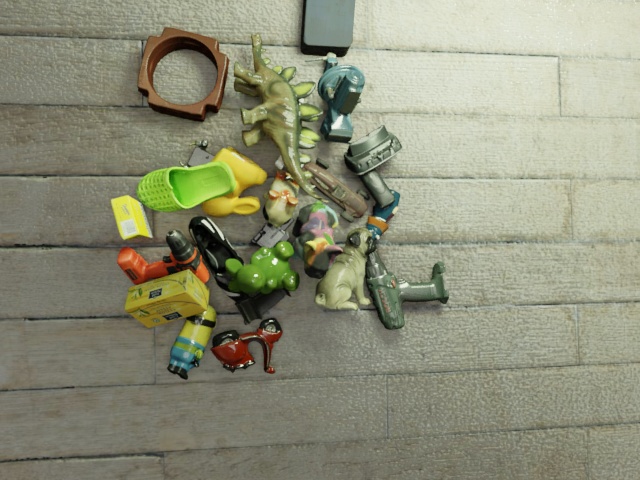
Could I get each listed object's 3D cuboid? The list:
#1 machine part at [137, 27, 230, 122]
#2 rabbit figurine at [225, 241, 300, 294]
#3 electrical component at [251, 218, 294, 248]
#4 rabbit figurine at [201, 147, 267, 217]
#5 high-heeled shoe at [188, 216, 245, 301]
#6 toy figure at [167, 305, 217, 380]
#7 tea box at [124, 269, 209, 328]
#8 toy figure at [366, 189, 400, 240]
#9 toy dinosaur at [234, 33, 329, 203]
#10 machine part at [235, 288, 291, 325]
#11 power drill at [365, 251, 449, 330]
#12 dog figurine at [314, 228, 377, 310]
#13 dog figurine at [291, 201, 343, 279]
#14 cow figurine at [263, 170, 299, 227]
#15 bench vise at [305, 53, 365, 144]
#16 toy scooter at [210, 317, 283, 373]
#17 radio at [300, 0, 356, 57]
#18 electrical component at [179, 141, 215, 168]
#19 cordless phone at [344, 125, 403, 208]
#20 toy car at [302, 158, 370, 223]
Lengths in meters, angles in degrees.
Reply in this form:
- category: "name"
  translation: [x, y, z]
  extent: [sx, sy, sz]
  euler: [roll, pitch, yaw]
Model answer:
- category: "machine part"
  translation: [-0.337, -0.407, 1.337]
  extent: [0.201, 0.087, 0.201]
  euler: [11, 88, -7]
- category: "rabbit figurine"
  translation: [-0.149, 0.073, 1.264]
  extent: [0.159, 0.170, 0.121]
  euler: [-2, 98, 22]
- category: "electrical component"
  translation: [-0.112, -0.017, 1.372]
  extent: [0.119, 0.048, 0.075]
  euler: [-45, 95, -5]
- category: "rabbit figurine"
  translation: [-0.220, -0.126, 1.344]
  extent: [0.162, 0.122, 0.173]
  euler: [35, 98, -15]
- category: "high-heeled shoe"
  translation: [-0.237, 0.054, 1.302]
  extent: [0.086, 0.145, 0.248]
  euler: [-32, 91, -7]
- category: "toy figure"
  translation: [-0.306, 0.240, 1.298]
  extent: [0.082, 0.089, 0.180]
  euler: [28, 63, -9]
- category: "tea box"
  translation: [-0.360, 0.140, 1.272]
  extent: [0.170, 0.098, 0.068]
  euler: [-19, 47, 15]
- category: "toy figure"
  translation: [0.160, -0.059, 1.403]
  extent: [0.057, 0.064, 0.154]
  euler: [29, 85, -33]
- category: "toy dinosaur"
  translation: [-0.094, -0.295, 1.291]
  extent: [0.199, 0.105, 0.471]
  euler: [-11, 77, -8]
- category: "machine part"
  translation: [-0.142, 0.149, 1.350]
  extent: [0.139, 0.039, 0.084]
  euler: [-30, 113, -19]
- category: "power drill"
  translation: [0.224, 0.108, 1.397]
  extent: [0.207, 0.086, 0.232]
  euler: [-9, 88, -12]
- category: "dog figurine"
  translation: [0.057, 0.066, 1.317]
  extent: [0.121, 0.172, 0.190]
  euler: [10, 101, 29]
- category: "dog figurine"
  translation: [-0.003, -0.004, 1.301]
  extent: [0.108, 0.219, 0.191]
  euler: [13, 87, -11]
- category: "cow figurine"
  translation: [-0.094, -0.102, 1.315]
  extent: [0.085, 0.195, 0.127]
  euler: [19, 124, -10]
- category: "bench vise"
  translation: [0.043, -0.369, 1.362]
  extent: [0.129, 0.223, 0.241]
  euler: [-5, 58, -13]
- category: "toy scooter"
  translation: [-0.174, 0.280, 1.340]
  extent: [0.184, 0.075, 0.135]
  euler: [-14, 91, -13]
- category: "radio"
  translation: [0.023, -0.601, 1.401]
  extent: [0.131, 0.073, 0.229]
  euler: [4, 89, -8]
- category: "electrical component"
  translation: [-0.304, -0.200, 1.353]
  extent: [0.078, 0.045, 0.102]
  euler: [31, 84, -4]
- category: "cordless phone"
  translation: [0.162, -0.186, 1.380]
  extent: [0.147, 0.088, 0.184]
  euler: [-31, 82, -8]
- category: "toy car"
  translation: [0.038, -0.130, 1.395]
  extent: [0.202, 0.053, 0.089]
  euler: [39, 87, -6]
